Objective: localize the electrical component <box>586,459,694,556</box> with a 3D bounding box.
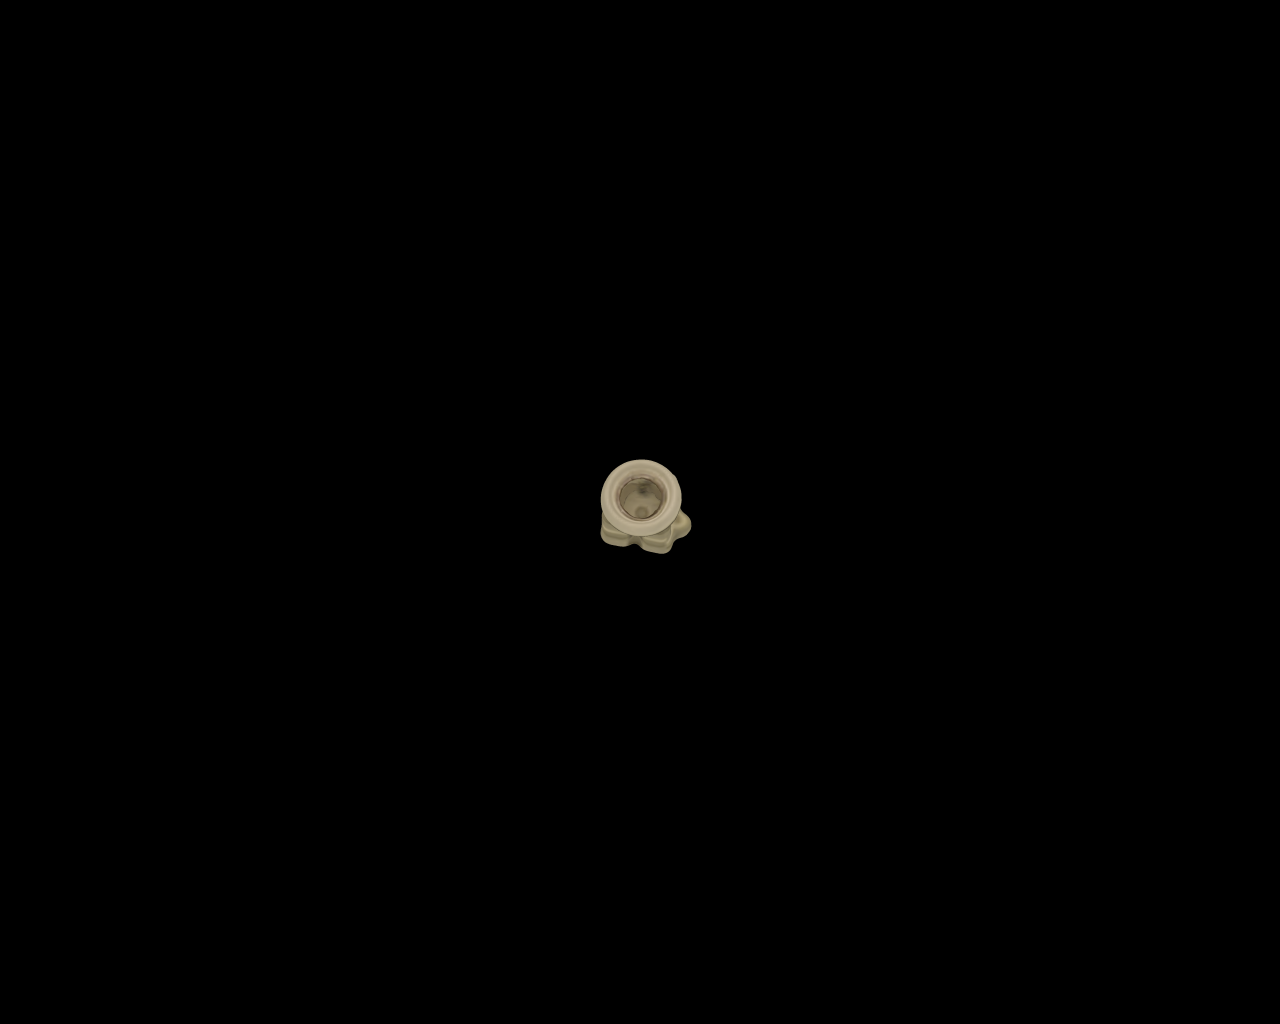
[{"bbox_3d":[0.001,-0.003,0.650,0.066,0.048,0.055,10,-19,3],"label":"electrical component"}]
